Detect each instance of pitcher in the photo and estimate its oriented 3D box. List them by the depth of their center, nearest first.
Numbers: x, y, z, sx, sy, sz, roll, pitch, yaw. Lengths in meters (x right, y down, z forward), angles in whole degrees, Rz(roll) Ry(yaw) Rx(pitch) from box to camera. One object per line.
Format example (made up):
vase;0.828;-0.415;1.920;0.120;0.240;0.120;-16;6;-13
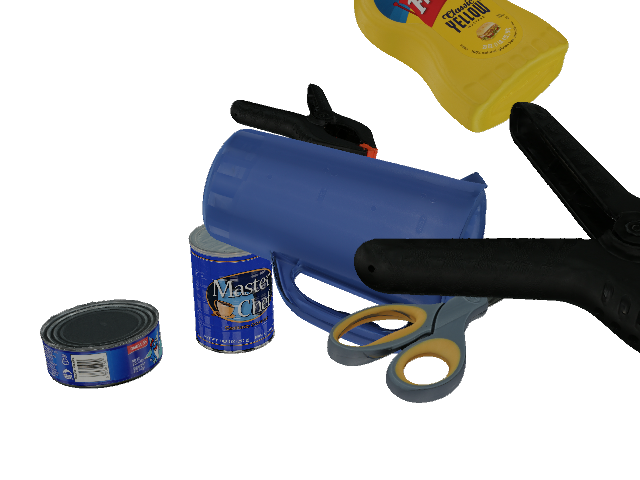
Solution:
pitcher;0.017;-0.010;0.951;0.243;0.145;0.149;18;21;17

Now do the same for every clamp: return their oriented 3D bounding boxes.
clamp;0.131;0.011;0.487;0.210;0.036;0.164;31;49;31
clamp;-0.012;-0.116;1.113;0.120;0.039;0.172;-18;37;-26

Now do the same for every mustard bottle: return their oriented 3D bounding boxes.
mustard bottle;0.082;-0.168;0.784;0.096;0.192;0.058;-37;-24;-18

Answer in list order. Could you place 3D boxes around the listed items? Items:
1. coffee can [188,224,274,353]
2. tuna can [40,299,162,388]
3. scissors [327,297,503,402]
coffee can;-0.111;0.057;1.347;0.103;0.140;0.103;-1;24;0
tuna can;-0.159;0.075;0.780;0.086;0.034;0.086;-4;20;1
scissors;0.103;0.054;0.695;0.201;0.016;0.096;-13;37;-21
